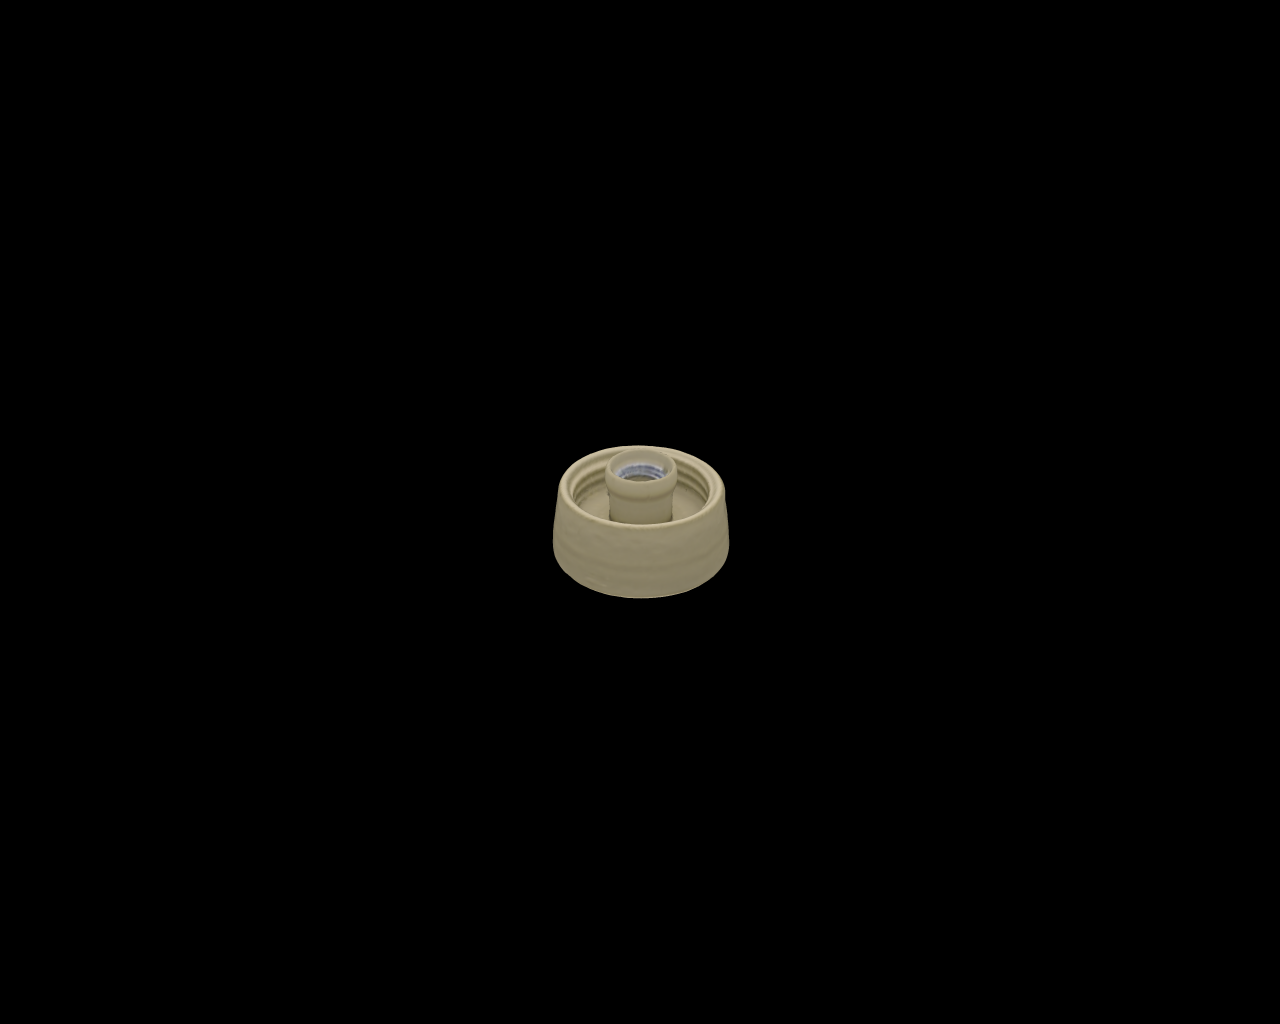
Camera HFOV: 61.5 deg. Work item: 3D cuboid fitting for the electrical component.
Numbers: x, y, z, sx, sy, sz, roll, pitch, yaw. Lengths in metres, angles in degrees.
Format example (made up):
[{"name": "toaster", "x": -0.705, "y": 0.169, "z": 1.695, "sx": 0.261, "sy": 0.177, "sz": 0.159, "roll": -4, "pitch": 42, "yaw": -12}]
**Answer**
[{"name": "electrical component", "x": 0.001, "y": -0.003, "z": 0.650, "sx": 0.108, "sy": 0.060, "sz": 0.108, "roll": 0, "pitch": 32, "yaw": 0}]
